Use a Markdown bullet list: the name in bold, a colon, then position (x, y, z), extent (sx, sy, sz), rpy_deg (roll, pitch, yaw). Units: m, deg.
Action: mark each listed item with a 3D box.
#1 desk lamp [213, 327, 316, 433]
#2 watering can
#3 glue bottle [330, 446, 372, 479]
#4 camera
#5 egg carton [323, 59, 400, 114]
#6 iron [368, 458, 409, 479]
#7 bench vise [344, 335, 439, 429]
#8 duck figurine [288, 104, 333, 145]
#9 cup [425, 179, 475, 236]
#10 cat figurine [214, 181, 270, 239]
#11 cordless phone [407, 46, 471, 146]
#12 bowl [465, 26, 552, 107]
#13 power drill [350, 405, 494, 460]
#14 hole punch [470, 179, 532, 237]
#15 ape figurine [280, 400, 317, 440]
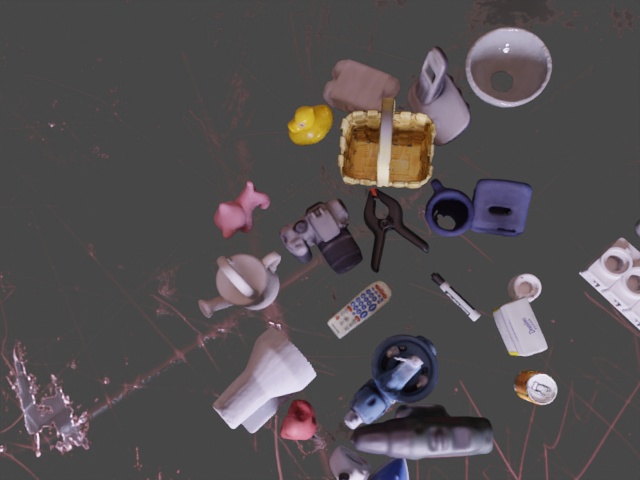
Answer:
- **desk lamp**: position (-0.102, 0.262, 1.036), extent (0.203, 0.214, 0.118), rpy_deg (-45, 77, -2)
- **watering can**: position (-0.149, 0.083, 1.085), extent (0.100, 0.194, 0.173), rpy_deg (29, 84, 12)
- **glue bottle**: position (0.050, 0.407, 1.010), extent (0.078, 0.173, 0.037), rpy_deg (26, 84, 12)
- **camera**: position (0.010, 0.004, 1.127), extent (0.143, 0.101, 0.136), rpy_deg (-32, 77, 1)
- **egg carton**: position (0.085, -0.309, 1.192), extent (0.150, 0.069, 0.107), rpy_deg (23, 83, 11)
- **iron**: position (0.093, 0.510, 1.002), extent (0.118, 0.141, 0.258), rpy_deg (22, 83, 11)
- **bench vise**: position (0.132, 0.258, 1.003), extent (0.121, 0.220, 0.207), rpy_deg (27, 84, 12)
- **duck figurine**: position (-0.023, -0.250, 1.186), extent (0.104, 0.086, 0.077), rpy_deg (-34, 77, 0)
- **cup**: position (0.242, -0.056, 1.111), extent (0.091, 0.095, 0.117), rpy_deg (-24, 77, 3)
- **cat figurine**: position (-0.166, -0.062, 1.154), extent (0.067, 0.118, 0.128), rpy_deg (31, 85, 12)
- **cordless phone**: position (0.235, -0.278, 1.107), extent (0.094, 0.185, 0.147), rpy_deg (-31, 77, 1)
- **bowl**: position (0.374, -0.337, 1.157), extent (0.167, 0.075, 0.167), rpy_deg (-1, 79, 7)
- **power drill**: position (0.174, 0.333, 0.990), extent (0.229, 0.208, 0.075), rpy_deg (-3, 79, 7)
- **hole punch**: position (0.347, -0.061, 1.100), extent (0.108, 0.091, 0.101), rpy_deg (7, 81, 9)
- **ape figurine**: position (-0.045, 0.344, 1.076), extent (0.078, 0.092, 0.076), rpy_deg (-38, 77, 0)
